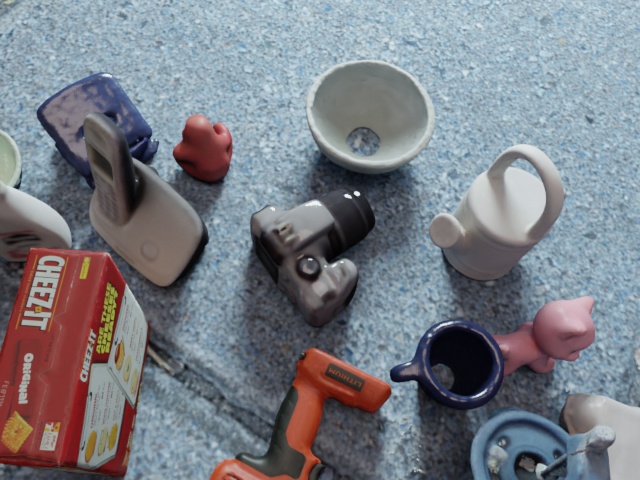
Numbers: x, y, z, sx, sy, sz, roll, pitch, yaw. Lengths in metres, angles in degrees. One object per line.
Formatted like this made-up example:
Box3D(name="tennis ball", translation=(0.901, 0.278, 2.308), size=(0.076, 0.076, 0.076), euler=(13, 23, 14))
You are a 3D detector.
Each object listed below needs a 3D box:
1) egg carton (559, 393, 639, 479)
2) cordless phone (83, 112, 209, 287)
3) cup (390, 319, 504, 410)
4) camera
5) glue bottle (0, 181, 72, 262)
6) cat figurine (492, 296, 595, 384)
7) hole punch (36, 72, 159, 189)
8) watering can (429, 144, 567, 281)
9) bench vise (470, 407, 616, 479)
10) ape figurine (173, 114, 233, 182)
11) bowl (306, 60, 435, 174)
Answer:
Box3D(name="egg carton", translation=(0.325, 0.231, 0.610), size=(0.150, 0.069, 0.107), euler=(21, 65, 4))
Box3D(name="cordless phone", translation=(-0.192, -0.042, 0.613), size=(0.147, 0.185, 0.094), euler=(37, 68, 11))
Box3D(name="cup", translation=(0.126, 0.143, 0.614), size=(0.118, 0.095, 0.091), euler=(-8, 67, -10))
Box3D(name="camera", translation=(0.006, 0.002, 0.661), size=(0.137, 0.101, 0.143), euler=(-32, 73, -18))
Box3D(name="glue bottle", translation=(-0.322, -0.026, 0.598), size=(0.078, 0.173, 0.037), euler=(-12, 68, -11))
Box3D(name="cat figurine", translation=(0.242, 0.109, 0.629), size=(0.128, 0.118, 0.067), euler=(-15, 68, -12))
Box3D(name="hole punch", translation=(-0.266, -0.134, 0.698), size=(0.109, 0.091, 0.101), euler=(-39, 75, -20))
Box3D(name="watering can", translation=(0.206, -0.028, 0.645), size=(0.101, 0.194, 0.173), euler=(43, 69, 13))
Box3D(name="bench vise", translation=(0.204, 0.246, 0.508), size=(0.121, 0.220, 0.207), euler=(-1, 66, -6))
Box3D(name="ape figurine", translation=(-0.144, -0.119, 0.704), size=(0.078, 0.092, 0.076), euler=(-16, 68, -12))
Box3D(name="bowl", translation=(0.061, -0.148, 0.749), size=(0.167, 0.075, 0.167), euler=(2, 66, -5))
